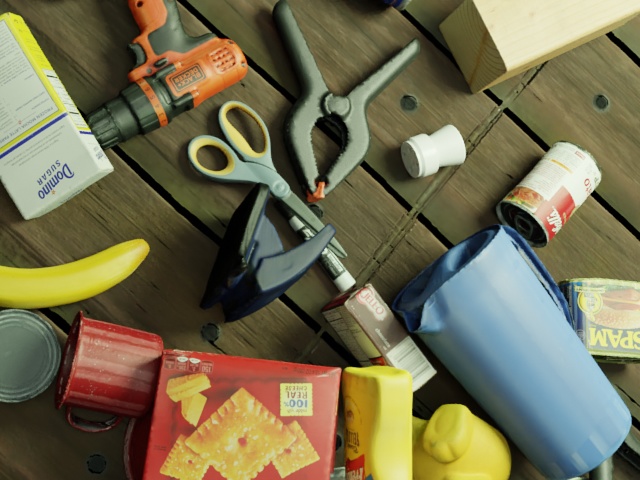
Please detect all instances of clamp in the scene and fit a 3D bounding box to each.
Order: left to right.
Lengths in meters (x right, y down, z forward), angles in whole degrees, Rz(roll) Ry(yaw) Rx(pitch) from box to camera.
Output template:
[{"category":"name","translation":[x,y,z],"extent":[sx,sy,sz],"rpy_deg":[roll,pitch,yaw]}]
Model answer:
[{"category":"clamp","translation":[0.005,-0.145,1.118],"extent":[0.164,0.036,0.210],"rpy_deg":[20,77,-11]},{"category":"clamp","translation":[0.299,0.216,1.130],"extent":[0.120,0.039,0.171],"rpy_deg":[-26,81,-39]}]

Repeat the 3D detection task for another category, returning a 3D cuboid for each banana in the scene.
[{"category":"banana","translation":[-0.261,0.031,1.015],"extent":[0.197,0.037,0.069],"rpy_deg":[1,81,-15]}]

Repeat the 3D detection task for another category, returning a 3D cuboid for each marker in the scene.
[{"category":"marker","translation":[-0.007,0.001,1.099],"extent":[0.020,0.020,0.121],"rpy_deg":[-38,92,-18]}]

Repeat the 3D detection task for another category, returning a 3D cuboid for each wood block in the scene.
[{"category":"wood block","translation":[0.251,-0.249,1.175],"extent":[0.205,0.091,0.090],"rpy_deg":[-26,89,-18]}]

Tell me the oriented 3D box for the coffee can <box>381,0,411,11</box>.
[{"category":"coffee can","translation":[0.048,-0.320,1.124],"extent":[0.140,0.103,0.102],"rpy_deg":[26,75,-10]}]

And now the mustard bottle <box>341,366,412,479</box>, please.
[{"category":"mustard bottle","translation":[0.053,0.215,0.981],"extent":[0.058,0.096,0.191],"rpy_deg":[0,88,-20]}]

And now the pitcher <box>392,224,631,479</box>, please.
[{"category":"pitcher","translation":[0.199,0.108,1.056],"extent":[0.149,0.145,0.243],"rpy_deg":[-38,95,3]}]

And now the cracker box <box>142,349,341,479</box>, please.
[{"category":"cracker box","translation":[-0.073,0.211,0.942],"extent":[0.164,0.072,0.213],"rpy_deg":[7,76,2]}]

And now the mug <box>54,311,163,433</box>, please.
[{"category":"mug","translation":[-0.199,0.130,0.996],"extent":[0.081,0.093,0.117],"rpy_deg":[15,108,-18]}]

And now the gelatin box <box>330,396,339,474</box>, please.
[{"category":"gelatin box","translation":[-0.004,0.187,1.033],"extent":[0.030,0.089,0.073],"rpy_deg":[6,79,-6]}]

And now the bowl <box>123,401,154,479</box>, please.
[{"category":"bowl","translation":[-0.105,0.202,1.021],"extent":[0.162,0.055,0.162],"rpy_deg":[3,80,-15]}]

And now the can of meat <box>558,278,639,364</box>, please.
[{"category":"can of meat","translation":[0.307,0.088,1.153],"extent":[0.102,0.057,0.084],"rpy_deg":[6,77,-15]}]

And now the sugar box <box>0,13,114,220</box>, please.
[{"category":"sugar box","translation":[-0.282,-0.117,1.015],"extent":[0.093,0.048,0.176],"rpy_deg":[-31,93,9]}]

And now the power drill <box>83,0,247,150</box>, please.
[{"category":"power drill","translation":[-0.191,-0.201,1.064],"extent":[0.184,0.057,0.187],"rpy_deg":[-31,92,-15]}]

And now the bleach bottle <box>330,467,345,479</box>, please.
[{"category":"bleach bottle","translation":[0.028,0.348,1.031],"extent":[0.102,0.068,0.251],"rpy_deg":[-5,80,-15]}]

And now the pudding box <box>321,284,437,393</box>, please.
[{"category":"pudding box","translation":[0.056,0.100,1.064],"extent":[0.039,0.090,0.113],"rpy_deg":[-36,92,-16]}]

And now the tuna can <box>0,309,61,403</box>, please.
[{"category":"tuna can","translation":[-0.286,0.109,0.997],"extent":[0.086,0.034,0.086],"rpy_deg":[2,80,-15]}]

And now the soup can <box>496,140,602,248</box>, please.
[{"category":"soup can","translation":[0.248,-0.050,1.153],"extent":[0.068,0.069,0.102],"rpy_deg":[45,72,-4]}]

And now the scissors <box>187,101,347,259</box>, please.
[{"category":"scissors","translation":[-0.061,-0.048,1.078],"extent":[0.096,0.016,0.202],"rpy_deg":[-26,78,-11]}]
